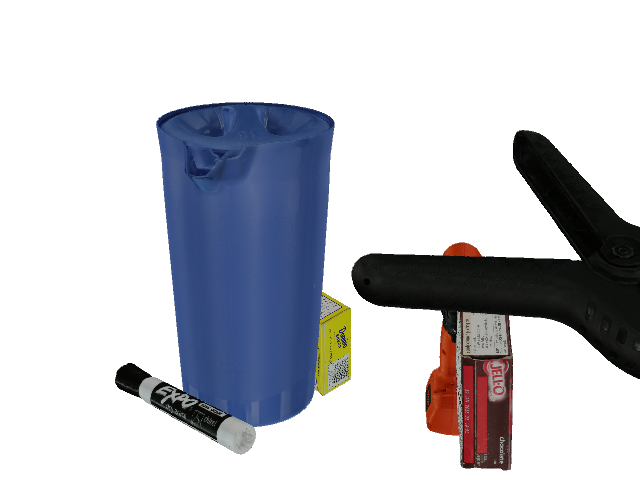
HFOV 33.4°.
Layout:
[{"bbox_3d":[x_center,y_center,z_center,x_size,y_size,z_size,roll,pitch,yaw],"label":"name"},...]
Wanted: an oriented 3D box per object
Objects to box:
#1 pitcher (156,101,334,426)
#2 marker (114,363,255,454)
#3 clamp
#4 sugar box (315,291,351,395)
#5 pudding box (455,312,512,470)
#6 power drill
[{"bbox_3d":[-0.053,0.014,0.846,0.149,0.243,0.145,-9,23,-24],"label":"pitcher"},{"bbox_3d":[-0.088,0.103,0.670,0.121,0.020,0.020,18,12,40],"label":"marker"},{"bbox_3d":[0.131,0.022,0.508,0.164,0.036,0.210,-32,48,-33],"label":"clamp"},{"bbox_3d":[-0.044,0.076,1.089,0.048,0.093,0.176,-25,40,-34],"label":"sugar box"},{"bbox_3d":[0.116,0.093,0.754,0.039,0.090,0.113,0,24,5],"label":"pudding box"},{"bbox_3d":[0.151,0.115,1.166,0.057,0.188,0.184,7,24,6],"label":"power drill"}]
